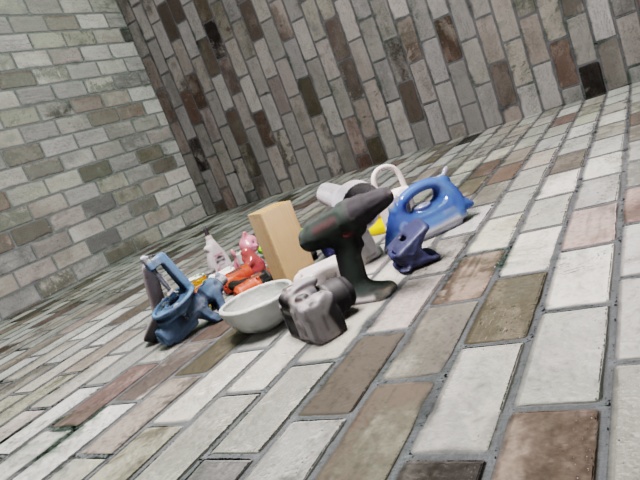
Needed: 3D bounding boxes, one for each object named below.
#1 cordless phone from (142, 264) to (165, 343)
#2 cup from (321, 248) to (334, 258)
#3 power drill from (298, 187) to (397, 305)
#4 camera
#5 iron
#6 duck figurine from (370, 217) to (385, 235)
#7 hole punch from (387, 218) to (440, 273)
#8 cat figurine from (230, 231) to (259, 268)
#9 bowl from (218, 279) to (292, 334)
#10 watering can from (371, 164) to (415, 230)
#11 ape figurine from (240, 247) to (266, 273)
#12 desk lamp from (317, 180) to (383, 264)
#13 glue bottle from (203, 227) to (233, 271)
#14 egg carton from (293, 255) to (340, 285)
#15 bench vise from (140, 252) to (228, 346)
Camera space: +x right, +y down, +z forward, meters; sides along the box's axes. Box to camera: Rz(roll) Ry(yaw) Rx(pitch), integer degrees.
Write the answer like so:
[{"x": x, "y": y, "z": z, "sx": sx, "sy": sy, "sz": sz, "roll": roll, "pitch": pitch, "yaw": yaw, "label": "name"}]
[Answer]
[{"x": -0.420, "y": 0.153, "z": 1.440, "sx": 0.094, "sy": 0.185, "sz": 0.147, "roll": -21, "pitch": 11, "yaw": -2, "label": "cordless phone"}, {"x": 0.015, "y": 0.006, "z": 1.582, "sx": 0.118, "sy": 0.095, "sz": 0.091, "roll": -29, "pitch": 14, "yaw": -35, "label": "cup"}, {"x": 0.073, "y": 0.016, "z": 1.132, "sx": 0.228, "sy": 0.208, "sz": 0.076, "roll": -14, "pitch": 14, "yaw": 33, "label": "power drill"}, {"x": 0.003, "y": 0.115, "z": 1.072, "sx": 0.137, "sy": 0.101, "sz": 0.142, "roll": -26, "pitch": 12, "yaw": -24, "label": "camera"}, {"x": 0.250, "y": -0.080, "z": 1.440, "sx": 0.259, "sy": 0.141, "sz": 0.118, "roll": -25, "pitch": 12, "yaw": -19, "label": "iron"}, {"x": 0.172, "y": -0.066, "z": 1.658, "sx": 0.104, "sy": 0.086, "sz": 0.078, "roll": -11, "pitch": 15, "yaw": 40, "label": "duck figurine"}, {"x": 0.194, "y": 0.011, "z": 1.241, "sx": 0.101, "sy": 0.091, "sz": 0.108, "roll": -22, "pitch": 11, "yaw": -4, "label": "hole punch"}, {"x": -0.241, "y": 0.033, "z": 1.857, "sx": 0.067, "sy": 0.118, "sz": 0.128, "roll": -11, "pitch": 15, "yaw": 41, "label": "cat figurine"}, {"x": -0.123, "y": 0.149, "z": 1.203, "sx": 0.167, "sy": 0.075, "sz": 0.167, "roll": -20, "pitch": 11, "yaw": 4, "label": "bowl"}, {"x": 0.203, "y": -0.110, "z": 1.532, "sx": 0.101, "sy": 0.194, "sz": 0.172, "roll": -28, "pitch": 13, "yaw": -32, "label": "watering can"}, {"x": -0.209, "y": 0.064, "z": 1.721, "sx": 0.076, "sy": 0.092, "sz": 0.078, "roll": -16, "pitch": 12, "yaw": 24, "label": "ape figurine"}, {"x": 0.072, "y": -0.043, "z": 1.404, "sx": 0.118, "sy": 0.214, "sz": 0.202, "roll": -26, "pitch": 12, "yaw": -24, "label": "desk lamp"}, {"x": -0.344, "y": 0.040, "z": 1.871, "sx": 0.037, "sy": 0.173, "sz": 0.078, "roll": -9, "pitch": 17, "yaw": 46, "label": "glue bottle"}, {"x": 0.015, "y": 0.086, "z": 1.266, "sx": 0.150, "sy": 0.069, "sz": 0.107, "roll": -24, "pitch": 12, "yaw": -13, "label": "egg carton"}, {"x": -0.331, "y": 0.115, "z": 1.367, "sx": 0.121, "sy": 0.220, "sz": 0.208, "roll": -12, "pitch": 14, "yaw": 37, "label": "bench vise"}]
